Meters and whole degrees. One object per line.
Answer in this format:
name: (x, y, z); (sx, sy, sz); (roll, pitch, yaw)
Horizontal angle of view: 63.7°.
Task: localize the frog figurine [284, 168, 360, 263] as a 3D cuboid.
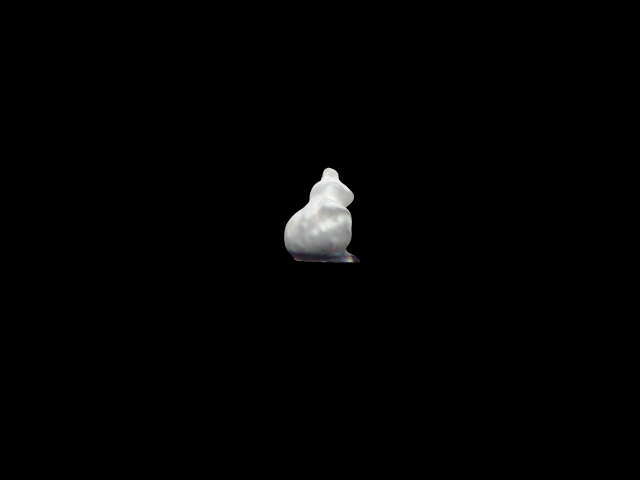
frog figurine: (0.003, -0.043, 0.850); (0.123, 0.160, 0.137); (1, -2, -19)
